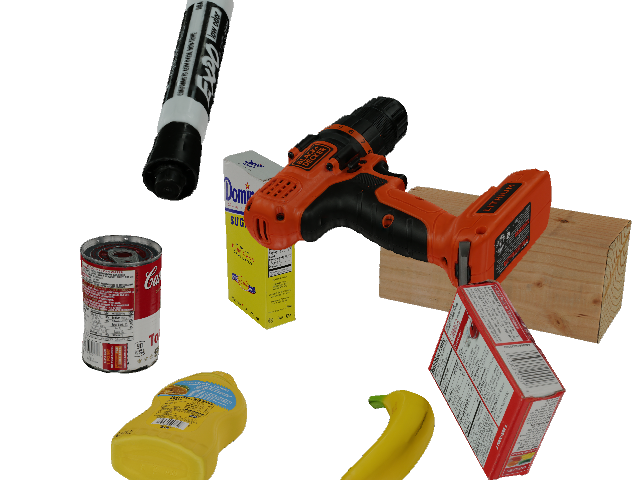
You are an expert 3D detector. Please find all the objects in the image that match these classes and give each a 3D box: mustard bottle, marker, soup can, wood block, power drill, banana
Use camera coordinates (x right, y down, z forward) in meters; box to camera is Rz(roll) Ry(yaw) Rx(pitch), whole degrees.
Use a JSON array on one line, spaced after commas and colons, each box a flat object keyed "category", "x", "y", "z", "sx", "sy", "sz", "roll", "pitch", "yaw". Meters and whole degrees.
[{"category": "mustard bottle", "x": -0.126, "y": 0.178, "z": 1.063, "sx": 0.096, "sy": 0.058, "sz": 0.191, "roll": 7, "pitch": 19, "yaw": 14}, {"category": "marker", "x": -0.048, "y": -0.057, "z": 0.397, "sx": 0.020, "sy": 0.020, "sz": 0.121, "roll": 0, "pitch": 43, "yaw": 3}, {"category": "soup can", "x": -0.171, "y": 0.054, "z": 0.911, "sx": 0.068, "sy": 0.102, "sz": 0.068, "roll": 4, "pitch": 19, "yaw": -2}, {"category": "wood block", "x": 0.166, "y": 0.017, "z": 0.974, "sx": 0.206, "sy": 0.090, "sz": 0.090, "roll": 11, "pitch": 22, "yaw": 25}, {"category": "power drill", "x": 0.065, "y": -0.036, "z": 0.766, "sx": 0.188, "sy": 0.057, "sz": 0.184, "roll": 17, "pitch": 45, "yaw": 31}, {"category": "banana", "x": 0.057, "y": 0.167, "z": 0.873, "sx": 0.070, "sy": 0.037, "sz": 0.197, "roll": -31, "pitch": 6, "yaw": 20}]

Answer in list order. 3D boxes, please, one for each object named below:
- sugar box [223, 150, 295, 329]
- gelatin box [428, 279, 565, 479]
[{"category": "sugar box", "x": -0.067, "y": -0.001, "z": 1.171, "sx": 0.048, "sy": 0.176, "sz": 0.093, "roll": -17, "pitch": 28, "yaw": -29}, {"category": "gelatin box", "x": 0.099, "y": 0.079, "z": 0.610, "sx": 0.030, "sy": 0.073, "sz": 0.089, "roll": -6, "pitch": 43, "yaw": -20}]
